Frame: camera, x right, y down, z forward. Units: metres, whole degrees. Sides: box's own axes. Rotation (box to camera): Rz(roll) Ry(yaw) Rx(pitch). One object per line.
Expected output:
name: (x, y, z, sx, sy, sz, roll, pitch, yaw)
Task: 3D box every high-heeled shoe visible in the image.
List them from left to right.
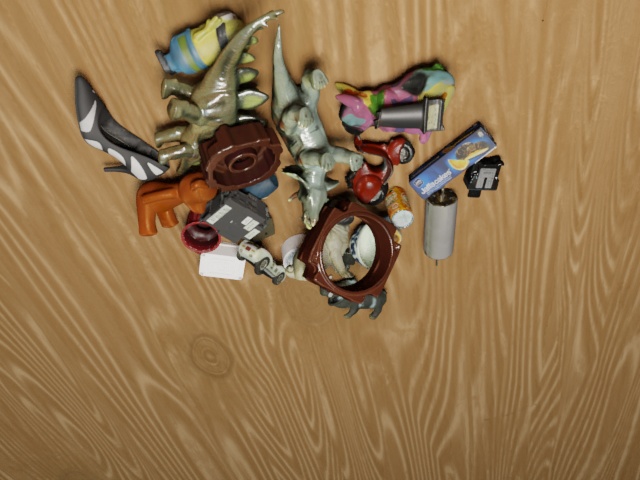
high-heeled shoe: (-0.410, -0.227, 1.123, 0.145, 0.086, 0.248, -6, 133, -3)

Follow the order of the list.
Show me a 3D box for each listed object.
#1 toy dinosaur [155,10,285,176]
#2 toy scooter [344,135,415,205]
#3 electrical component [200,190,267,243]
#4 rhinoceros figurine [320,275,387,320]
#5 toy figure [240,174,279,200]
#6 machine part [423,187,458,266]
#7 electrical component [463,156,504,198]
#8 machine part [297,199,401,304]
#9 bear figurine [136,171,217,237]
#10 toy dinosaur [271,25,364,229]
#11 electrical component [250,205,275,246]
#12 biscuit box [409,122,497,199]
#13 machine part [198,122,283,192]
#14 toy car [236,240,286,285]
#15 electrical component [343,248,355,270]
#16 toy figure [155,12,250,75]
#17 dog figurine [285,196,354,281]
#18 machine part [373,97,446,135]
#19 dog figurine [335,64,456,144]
toy dinosaur: (-0.209, -0.262, 1.054, 0.198, 0.105, 0.471, -5, 154, -30)
toy scooter: (0.114, -0.167, 1.208, 0.135, 0.075, 0.183, 23, 120, -21)
electrical component: (-0.188, -0.054, 1.221, 0.115, 0.058, 0.134, -31, 133, 31)
rhinoceros figurine: (0.090, 0.153, 1.461, 0.190, 0.073, 0.112, 11, 128, -13)
toy figure: (-0.169, -0.108, 1.245, 0.154, 0.058, 0.064, -24, 97, 19)
machine part: (0.295, -0.038, 1.322, 0.079, 0.079, 0.242, -6, 128, 1)
electrical component: (0.378, -0.142, 1.264, 0.075, 0.048, 0.119, 4, 126, -7)
machine part: (0.068, 0.027, 1.204, 0.201, 0.087, 0.201, 28, 82, -22)
bear figurine: (-0.306, -0.084, 1.195, 0.196, 0.120, 0.131, -2, 106, 20)
toy dinosaur: (-0.040, -0.230, 1.115, 0.131, 0.192, 0.404, -34, 115, -32)
electrical component: (-0.155, -0.034, 1.317, 0.078, 0.045, 0.102, -29, 133, -17)
biscuit box: (0.295, -0.177, 1.214, 0.202, 0.063, 0.059, -38, 104, 24)
machine part: (-0.162, -0.169, 1.100, 0.179, 0.056, 0.179, -20, 158, -9)
toy car: (-0.142, 0.057, 1.333, 0.074, 0.056, 0.201, 26, 168, 24)
electrical component: (0.062, 0.042, 1.403, 0.063, 0.021, 0.093, 5, 129, -7)
toy figure: (-0.219, -0.366, 1.024, 0.180, 0.082, 0.089, -23, 122, 12)
dog figurine: (-0.002, -0.004, 1.285, 0.172, 0.121, 0.190, -8, 98, -21)
machine part: (0.174, -0.239, 1.046, 0.139, 0.039, 0.084, -5, 132, 4)
dog figurine: (0.140, -0.289, 1.095, 0.219, 0.108, 0.191, 16, 126, -13)
